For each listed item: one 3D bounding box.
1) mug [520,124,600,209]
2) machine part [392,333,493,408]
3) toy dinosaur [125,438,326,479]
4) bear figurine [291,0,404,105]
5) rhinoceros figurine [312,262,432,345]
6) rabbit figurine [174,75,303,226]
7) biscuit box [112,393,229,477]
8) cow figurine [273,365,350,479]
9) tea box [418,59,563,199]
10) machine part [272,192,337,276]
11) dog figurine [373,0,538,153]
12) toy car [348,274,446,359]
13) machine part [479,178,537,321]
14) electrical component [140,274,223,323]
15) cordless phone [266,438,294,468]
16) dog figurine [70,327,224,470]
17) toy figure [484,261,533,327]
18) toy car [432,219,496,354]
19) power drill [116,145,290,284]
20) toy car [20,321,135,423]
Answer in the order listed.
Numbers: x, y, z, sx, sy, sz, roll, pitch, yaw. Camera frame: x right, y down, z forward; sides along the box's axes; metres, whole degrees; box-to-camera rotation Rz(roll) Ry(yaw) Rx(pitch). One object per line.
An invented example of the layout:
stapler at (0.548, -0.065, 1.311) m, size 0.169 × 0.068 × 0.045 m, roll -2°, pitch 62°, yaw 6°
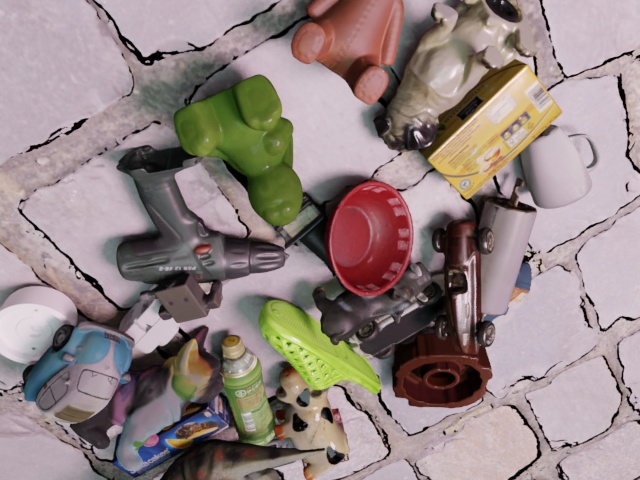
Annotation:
mug at (0.343, -0.115, 0.769) m, size 0.109 × 0.081 × 0.107 m, roll -29°, pitch 112°, yaw 10°
machine part at (0.209, 0.228, 0.937) m, size 0.179 × 0.056 × 0.179 m, roll 1°, pitch 133°, yaw 1°
toy dinosaur at (-0.197, 0.405, 0.868) m, size 0.405 × 0.131 × 0.192 m, roll -41°, pitch 79°, yaw -5°
bear figurine at (0.066, -0.268, 0.593) m, size 0.120 × 0.132 × 0.195 m, roll 32°, pitch 116°, yaw -14°
rhinoceros figurine at (0.080, 0.086, 0.812) m, size 0.190 × 0.112 × 0.073 m, roll -26°, pitch 119°, yaw -19°
rabbit figurine at (-0.080, -0.097, 0.648) m, size 0.121 × 0.159 × 0.170 m, roll -22°, pitch 104°, yaw 4°
biscuit box at (-0.254, 0.326, 0.917) m, size 0.203 × 0.063 × 0.059 m, roll -32°, pitch 121°, yaw 7°
cow figurine at (-0.012, 0.300, 0.919) m, size 0.127 × 0.085 × 0.194 m, roll -28°, pitch 102°, yaw 5°
tea box at (0.224, -0.151, 0.728) m, size 0.169 × 0.068 × 0.098 m, roll -42°, pitch 119°, yaw 15°
machine part at (-0.002, -0.002, 0.790) m, size 0.084 × 0.039 × 0.138 m, roll -45°, pitch 117°, yaw 6°
dog figurine at (0.162, -0.209, 0.684) m, size 0.172 × 0.121 × 0.190 m, roll -28°, pitch 166°, yaw -32°
toy car at (0.138, 0.129, 0.886) m, size 0.202 × 0.056 × 0.073 m, roll -33°, pitch 128°, yaw 9°
machine part at (0.270, 0.024, 0.821) m, size 0.079 × 0.079 × 0.243 m, roll 5°, pitch 108°, yaw -15°
electrical component at (-0.183, 0.080, 0.736) m, size 0.102 × 0.045 × 0.078 m, roll -20°, pitch 119°, yaw 22°
cordless phone at (-0.123, 0.434, 0.969) m, size 0.184 × 0.088 × 0.146 m, roll -12°, pitch 79°, yaw -6°
dog figurine at (-0.258, 0.218, 0.824) m, size 0.191 × 0.108 × 0.219 m, roll 34°, pitch 94°, yaw 3°
toy figure at (0.300, 0.100, 0.901) m, size 0.058 × 0.064 × 0.154 m, roll 42°, pitch 111°, yaw -2°
toy car at (0.210, 0.070, 0.795) m, size 0.053 × 0.089 × 0.202 m, roll -6°, pitch 97°, yaw -50°
power drill at (-0.167, -0.031, 0.721) m, size 0.232 × 0.086 × 0.207 m, roll -9°, pitch 129°, yaw -3°
toy car at (-0.332, 0.192, 0.730) m, size 0.161 × 0.103 × 0.109 m, roll -40°, pitch 133°, yaw 11°
